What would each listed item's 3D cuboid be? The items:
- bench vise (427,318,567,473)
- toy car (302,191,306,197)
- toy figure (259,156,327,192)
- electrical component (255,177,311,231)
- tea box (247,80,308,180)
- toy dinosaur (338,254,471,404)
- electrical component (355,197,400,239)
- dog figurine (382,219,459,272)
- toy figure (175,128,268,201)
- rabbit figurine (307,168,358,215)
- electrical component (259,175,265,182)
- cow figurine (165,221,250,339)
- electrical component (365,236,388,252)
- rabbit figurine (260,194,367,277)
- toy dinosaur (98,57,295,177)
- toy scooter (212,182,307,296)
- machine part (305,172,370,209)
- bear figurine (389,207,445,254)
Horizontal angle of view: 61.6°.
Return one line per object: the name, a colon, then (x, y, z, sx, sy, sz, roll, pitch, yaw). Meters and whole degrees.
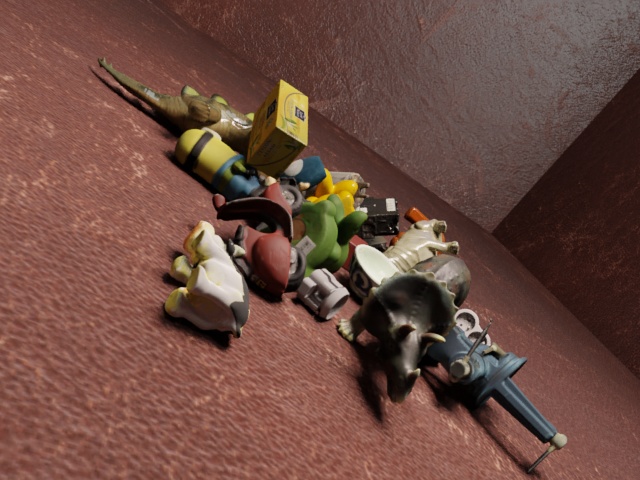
bench vise: (0.291, 0.237, 0.862, 0.241, 0.129, 0.223, 46, 4, 25)
toy car: (-0.109, -0.142, 1.176, 0.089, 0.053, 0.202, -4, 39, -36)
toy figure: (-0.064, -0.107, 1.003, 0.064, 0.154, 0.057, -88, 153, -72)
electrical component: (-0.073, -0.046, 0.936, 0.048, 0.119, 0.074, 10, -35, 54)
tea box: (-0.075, -0.202, 0.976, 0.068, 0.098, 0.170, 29, 35, -24)
toy dinosaur: (0.167, 0.085, 0.825, 0.131, 0.192, 0.405, 49, 41, 7)
electrical component: (0.105, -0.049, 1.167, 0.134, 0.058, 0.115, -2, 23, 8)
dog figurine: (0.172, 0.024, 1.135, 0.191, 0.121, 0.172, -5, 23, -10)
toy figure: (-0.176, -0.129, 0.958, 0.180, 0.082, 0.089, 43, 18, 6)
rabbit figurine: (-0.001, -0.056, 1.052, 0.122, 0.162, 0.173, 20, 3, -16)
electrical component: (-0.088, -0.091, 1.070, 0.094, 0.063, 0.021, 27, 48, -11)
cow figurine: (-0.122, 0.041, 0.637, 0.098, 0.068, 0.167, 37, 19, -25)
electrical component: (0.124, 0.011, 1.279, 0.078, 0.045, 0.102, -15, 46, -34)
rabbit figurine: (-0.002, -0.003, 0.907, 0.121, 0.159, 0.170, 36, -2, 27)
toy dinosaur: (-0.230, -0.239, 1.088, 0.471, 0.105, 0.199, 27, 19, -20)
toy scooter: (-0.091, -0.010, 0.773, 0.135, 0.075, 0.184, 11, 59, -23)
machine part: (0.012, -0.111, 1.173, 0.243, 0.079, 0.079, 9, -7, 43)
bear figurine: (0.226, 0.000, 1.317, 0.132, 0.120, 0.196, 30, -2, -9)
